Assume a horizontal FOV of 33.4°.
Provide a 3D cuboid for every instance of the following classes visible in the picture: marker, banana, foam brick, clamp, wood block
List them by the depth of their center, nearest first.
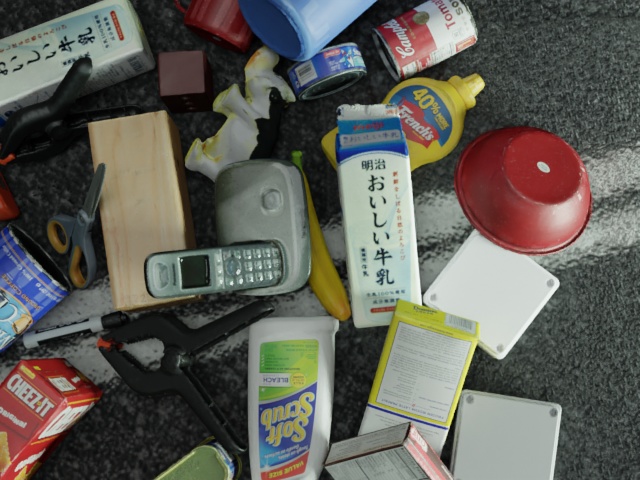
[{"bbox_3d":[-0.147,0.123,1.165,0.210,0.036,0.164,17,87,25],"label":"clamp"},{"bbox_3d":[-0.010,0.003,1.185,0.037,0.070,0.198,-17,76,-8],"label":"banana"},{"bbox_3d":[-0.192,-0.028,1.191,0.090,0.091,0.206,-9,82,1],"label":"wood block"},{"bbox_3d":[-0.277,0.101,1.212,0.121,0.020,0.020,-13,83,4],"label":"marker"},{"bbox_3d":[-0.151,-0.179,1.213,0.053,0.078,0.051,-3,82,3],"label":"foam brick"},{"bbox_3d":[-0.289,-0.133,1.218,0.172,0.120,0.039,-30,51,19],"label":"clamp"}]

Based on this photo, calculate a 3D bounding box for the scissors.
[{"bbox_3d":[-0.267,-0.031,1.167,0.016,0.202,0.096,-26,55,-37],"label":"scissors"}]

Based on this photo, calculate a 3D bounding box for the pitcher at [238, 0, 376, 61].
[{"bbox_3d":[0.032,-0.308,1.154,0.145,0.149,0.242,40,71,9],"label":"pitcher"}]

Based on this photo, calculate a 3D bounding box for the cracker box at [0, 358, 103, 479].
[{"bbox_3d":[-0.336,0.228,1.131,0.072,0.164,0.213,39,87,4],"label":"cracker box"}]

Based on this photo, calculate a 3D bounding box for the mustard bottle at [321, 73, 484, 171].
[{"bbox_3d":[0.103,-0.126,1.202,0.191,0.058,0.096,-35,84,-2],"label":"mustard bottle"}]

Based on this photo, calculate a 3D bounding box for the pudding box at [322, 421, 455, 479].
[{"bbox_3d":[0.072,0.245,1.127,0.114,0.039,0.090,-23,112,33],"label":"pudding box"}]

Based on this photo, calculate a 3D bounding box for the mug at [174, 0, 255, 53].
[{"bbox_3d":[-0.115,-0.271,1.218,0.117,0.093,0.081,25,90,10],"label":"mug"}]

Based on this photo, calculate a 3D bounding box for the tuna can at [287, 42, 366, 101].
[{"bbox_3d":[0.008,-0.188,1.201,0.086,0.086,0.034,-21,84,0],"label":"tuna can"}]

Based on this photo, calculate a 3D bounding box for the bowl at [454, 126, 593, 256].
[{"bbox_3d":[0.231,-0.066,1.161,0.162,0.055,0.162,5,64,-11],"label":"bowl"}]

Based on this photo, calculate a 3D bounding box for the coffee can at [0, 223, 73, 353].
[{"bbox_3d":[-0.361,0.065,1.182,0.140,0.103,0.103,-42,83,-2],"label":"coffee can"}]

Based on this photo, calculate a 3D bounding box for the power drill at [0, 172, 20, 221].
[{"bbox_3d":[-0.445,-0.018,1.220,0.187,0.057,0.184,-27,82,0],"label":"power drill"}]

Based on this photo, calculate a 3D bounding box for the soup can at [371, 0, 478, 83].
[{"bbox_3d":[0.119,-0.231,1.209,0.102,0.068,0.068,-27,83,-1],"label":"soup can"}]

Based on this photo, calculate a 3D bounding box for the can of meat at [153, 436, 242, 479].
[{"bbox_3d":[-0.139,0.261,1.156,0.102,0.084,0.057,-37,83,-2],"label":"can of meat"}]

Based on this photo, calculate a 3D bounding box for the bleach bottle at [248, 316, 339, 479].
[{"bbox_3d":[-0.027,0.210,1.168,0.102,0.068,0.251,-2,85,6],"label":"bleach bottle"}]

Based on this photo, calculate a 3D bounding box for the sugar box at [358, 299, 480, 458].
[{"bbox_3d":[0.102,0.159,1.140,0.093,0.048,0.176,17,114,5],"label":"sugar box"}]
